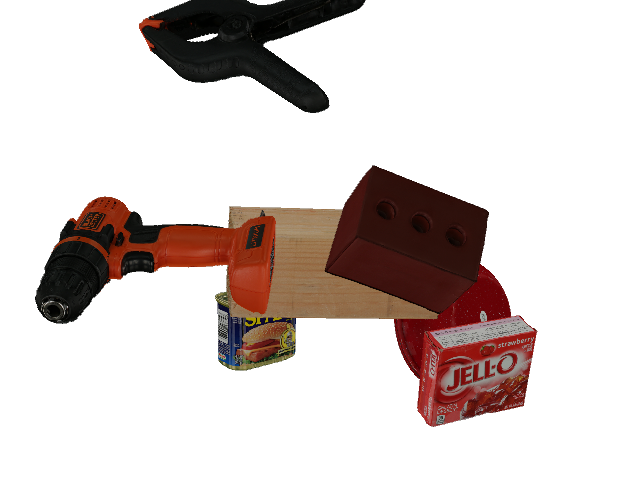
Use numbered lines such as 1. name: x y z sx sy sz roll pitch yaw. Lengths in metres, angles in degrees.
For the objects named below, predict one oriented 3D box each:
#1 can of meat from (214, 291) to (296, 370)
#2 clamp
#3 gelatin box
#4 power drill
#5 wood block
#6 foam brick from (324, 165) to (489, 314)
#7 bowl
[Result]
1. can of meat: -0.076 0.104 1.288 0.101 0.084 0.058 -10 18 -37
2. clamp: -0.050 -0.158 0.804 0.172 0.120 0.039 16 -35 21
3. gelatin box: 0.122 0.103 0.842 0.089 0.073 0.030 -8 30 -21
4. power drill: -0.135 0.019 0.910 0.187 0.057 0.184 5 28 1
5. wood block: 0.012 0.022 1.067 0.206 0.091 0.090 2 18 -8
6. foam brick: 0.051 0.000 0.632 0.078 0.053 0.051 20 -30 -9
7. bowl: 0.157 0.085 1.165 0.161 0.162 0.055 0 -6 -38
